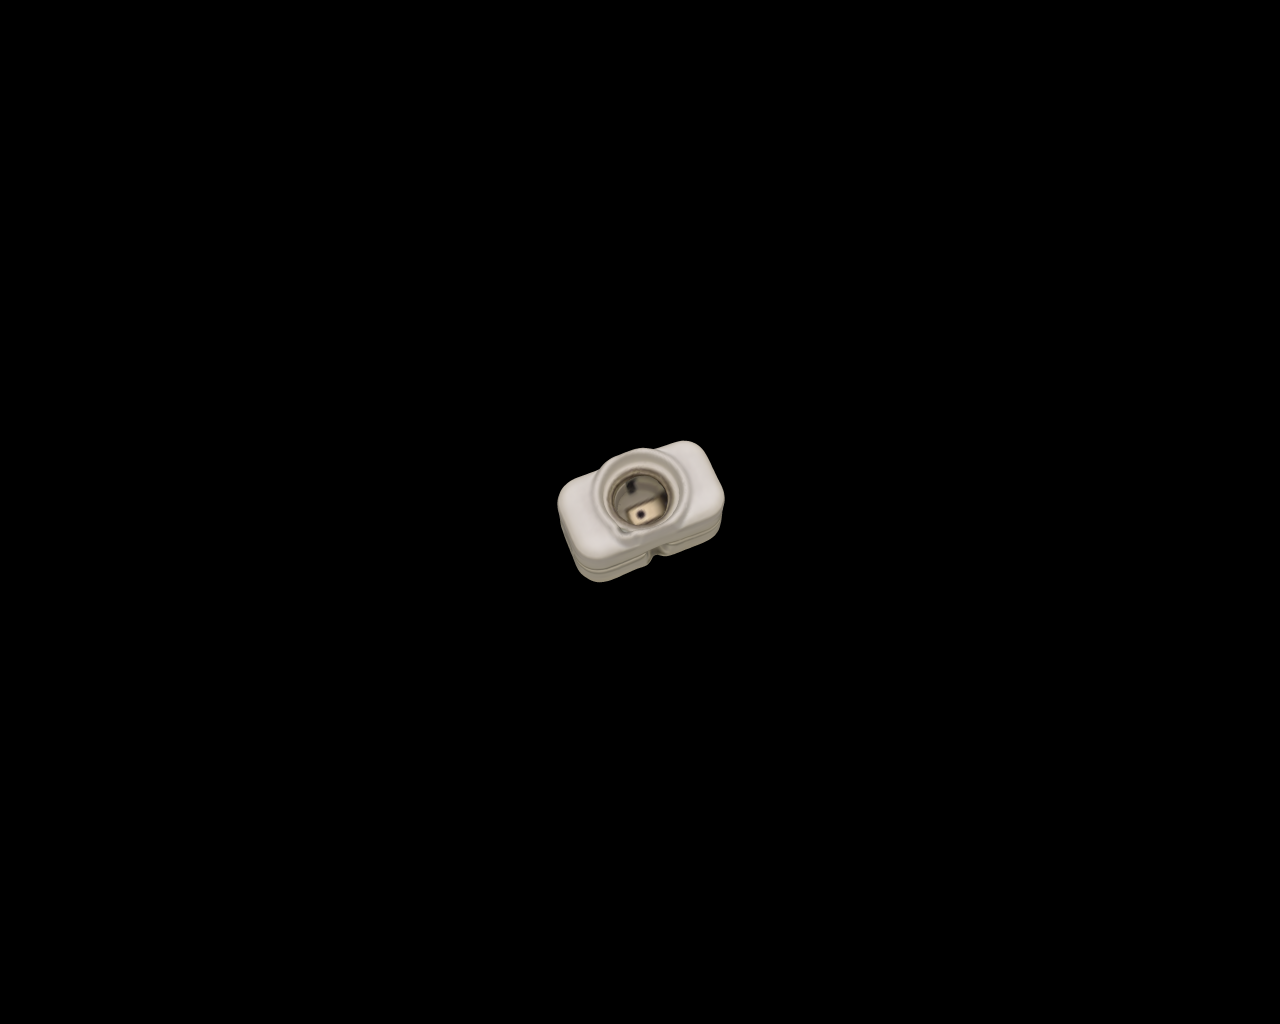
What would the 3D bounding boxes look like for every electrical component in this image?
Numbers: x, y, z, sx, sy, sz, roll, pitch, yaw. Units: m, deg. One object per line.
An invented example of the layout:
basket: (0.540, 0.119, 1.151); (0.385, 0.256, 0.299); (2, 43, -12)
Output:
electrical component: (0.001, -0.003, 0.650); (0.095, 0.054, 0.059); (-21, -18, -7)
